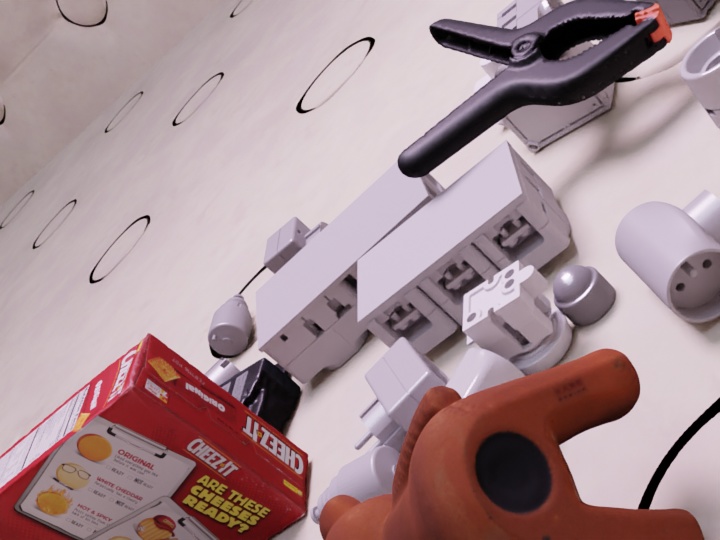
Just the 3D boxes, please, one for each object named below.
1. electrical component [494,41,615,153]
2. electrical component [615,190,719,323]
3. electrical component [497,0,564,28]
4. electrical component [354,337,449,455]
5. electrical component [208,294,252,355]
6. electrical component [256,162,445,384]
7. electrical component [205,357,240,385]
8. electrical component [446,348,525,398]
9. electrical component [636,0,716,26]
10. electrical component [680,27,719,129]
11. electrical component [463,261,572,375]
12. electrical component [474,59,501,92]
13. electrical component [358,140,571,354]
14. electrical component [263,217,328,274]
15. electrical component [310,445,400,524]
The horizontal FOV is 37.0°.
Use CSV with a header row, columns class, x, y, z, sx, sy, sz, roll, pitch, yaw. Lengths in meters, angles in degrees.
class,x,y,z,sx,sy,sz,roll,pitch,yaw
electrical component,0.151,-0.147,0.872,0.096,0.062,0.061,-29,28,38
electrical component,0.192,-0.018,0.605,0.079,0.044,0.077,-43,22,10
electrical component,0.163,-0.218,0.985,0.056,0.050,0.089,-35,25,29
electrical component,0.026,0.096,0.713,0.076,0.047,0.065,-46,22,3
electrical component,-0.128,0.051,1.077,0.040,0.040,0.078,-37,24,25
electrical component,0.000,0.000,0.903,0.186,0.060,0.105,-42,23,13
electrical component,-0.131,0.108,0.990,0.046,0.040,0.040,-47,21,-16
electrical component,0.074,0.090,0.639,0.077,0.043,0.079,-56,24,-19
electrical component,0.236,-0.245,0.836,0.061,0.096,0.061,-53,22,-12
electrical component,0.240,-0.125,0.692,0.055,0.047,0.055,-39,24,20
electrical component,0.099,0.033,0.672,0.066,0.055,0.048,-35,25,28
electrical component,0.130,-0.174,0.932,0.077,0.079,0.044,-23,27,45
electrical component,0.073,-0.010,0.783,0.150,0.062,0.089,-39,23,20
electrical component,-0.039,-0.019,0.998,0.077,0.066,0.047,-38,24,21
electrical component,-0.001,0.143,0.691,0.078,0.040,0.040,-34,26,30
